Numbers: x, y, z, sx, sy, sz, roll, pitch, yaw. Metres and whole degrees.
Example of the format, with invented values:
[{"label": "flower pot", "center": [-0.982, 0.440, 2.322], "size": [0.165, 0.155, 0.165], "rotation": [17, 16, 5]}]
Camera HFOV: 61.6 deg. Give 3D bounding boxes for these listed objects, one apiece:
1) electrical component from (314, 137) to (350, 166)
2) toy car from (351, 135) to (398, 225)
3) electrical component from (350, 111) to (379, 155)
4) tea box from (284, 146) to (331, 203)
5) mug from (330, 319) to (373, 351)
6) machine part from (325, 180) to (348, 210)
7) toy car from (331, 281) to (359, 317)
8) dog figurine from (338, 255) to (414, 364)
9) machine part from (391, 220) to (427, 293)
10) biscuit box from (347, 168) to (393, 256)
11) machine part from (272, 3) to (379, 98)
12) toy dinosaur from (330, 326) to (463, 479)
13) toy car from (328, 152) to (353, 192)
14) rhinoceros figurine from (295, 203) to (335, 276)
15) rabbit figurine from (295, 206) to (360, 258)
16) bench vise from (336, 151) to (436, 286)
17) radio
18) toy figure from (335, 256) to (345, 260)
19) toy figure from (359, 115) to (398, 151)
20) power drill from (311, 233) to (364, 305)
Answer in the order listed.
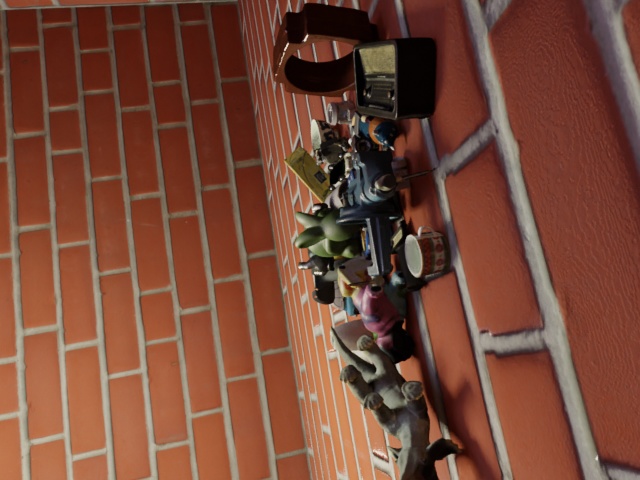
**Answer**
[{"label": "electrical component", "center": [0.030, -0.233, 1.423], "size": [0.078, 0.102, 0.045], "rotation": [62, -165, -47]}, {"label": "toy car", "center": [0.115, -0.126, 1.122], "size": [0.089, 0.053, 0.202], "rotation": [64, -174, -86]}, {"label": "electrical component", "center": [0.099, -0.229, 1.196], "size": [0.075, 0.048, 0.119], "rotation": [-115, 21, -55]}, {"label": "tea box", "center": [-0.018, -0.180, 1.535], "size": [0.169, 0.068, 0.098], "rotation": [46, -177, -24]}, {"label": "mug", "center": [0.079, 0.251, 1.445], "size": [0.110, 0.107, 0.080], "rotation": [-124, 30, -61]}, {"label": "machine part", "center": [0.064, -0.102, 1.375], "size": [0.243, 0.079, 0.079], "rotation": [145, 117, -78]}, {"label": "toy car", "center": [0.063, 0.131, 1.463], "size": [0.109, 0.103, 0.161], "rotation": [-117, 25, -61]}, {"label": "dog figurine", "center": [0.123, 0.161, 1.149], "size": [0.192, 0.108, 0.219], "rotation": [28, 133, 47]}, {"label": "machine part", "center": [0.169, 0.037, 1.056], "size": [0.084, 0.039, 0.139], "rotation": [118, 145, -57]}, {"label": "biscuit box", "center": [0.113, -0.064, 1.201], "size": [0.062, 0.059, 0.202], "rotation": [108, 152, -66]}, {"label": "machine part", "center": [0.009, -0.389, 1.118], "size": [0.201, 0.201, 0.087], "rotation": [129, 140, -65]}, {"label": "toy dinosaur", "center": [0.138, 0.314, 1.039], "size": [0.192, 0.131, 0.405], "rotation": [62, 176, -26]}, {"label": "toy car", "center": [0.060, -0.175, 1.402], "size": [0.202, 0.056, 0.073], "rotation": [151, 117, -76]}, {"label": "rhinoceros figurine", "center": [-0.003, -0.004, 1.330], "size": [0.112, 0.073, 0.190], "rotation": [-34, 47, 42]}, {"label": "rabbit figurine", "center": [0.022, -0.031, 1.195], "size": [0.170, 0.159, 0.121], "rotation": [143, 127, -70]}, {"label": "bench vise", "center": [0.102, -0.035, 0.981], "size": [0.224, 0.129, 0.240], "rotation": [169, 96, -67]}, {"label": "radio", "center": [0.126, -0.287, 0.962], "size": [0.230, 0.073, 0.131], "rotation": [-128, 32, -69]}, {"label": "toy figure", "center": [0.054, 0.095, 1.545], "size": [0.082, 0.089, 0.180], "rotation": [28, 135, 61]}, {"label": "toy figure", "center": [0.118, -0.221, 1.072], "size": [0.155, 0.064, 0.057], "rotation": [-123, 44, -66]}, {"label": "power drill", "center": [0.067, 0.094, 1.313], "size": [0.207, 0.086, 0.232], "rotation": [-35, 52, 48]}]
